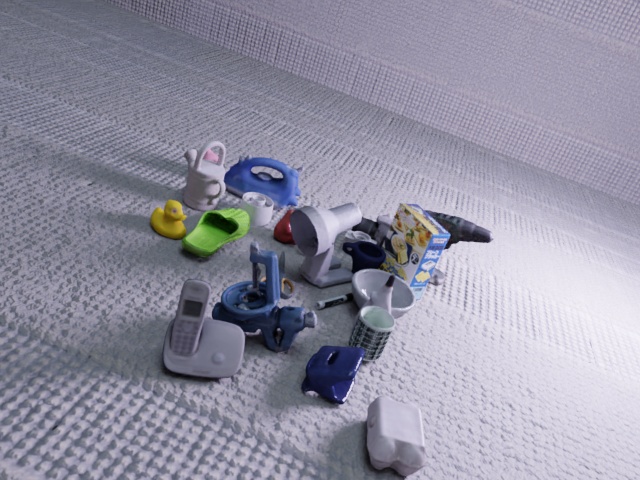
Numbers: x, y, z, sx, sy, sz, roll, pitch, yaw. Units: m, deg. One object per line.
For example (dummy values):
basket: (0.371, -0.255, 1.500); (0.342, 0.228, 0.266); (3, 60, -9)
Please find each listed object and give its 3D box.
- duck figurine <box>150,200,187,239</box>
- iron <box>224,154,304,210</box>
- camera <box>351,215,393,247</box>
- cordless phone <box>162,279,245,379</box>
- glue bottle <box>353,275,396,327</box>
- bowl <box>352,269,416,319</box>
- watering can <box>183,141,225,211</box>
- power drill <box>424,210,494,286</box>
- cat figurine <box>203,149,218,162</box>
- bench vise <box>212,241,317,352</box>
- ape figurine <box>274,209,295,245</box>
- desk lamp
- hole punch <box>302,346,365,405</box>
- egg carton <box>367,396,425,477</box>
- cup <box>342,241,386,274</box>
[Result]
duck figurine: (-0.378, -0.062, 1.447); (0.104, 0.086, 0.078); (32, 30, 22)
iron: (-0.176, -0.194, 1.747); (0.258, 0.141, 0.118); (17, 28, -5)
camera: (0.170, -0.034, 1.725); (0.136, 0.101, 0.143); (22, 28, 4)
cordless phone: (-0.205, 0.161, 1.054); (0.148, 0.185, 0.094); (10, 29, -17)
glue bottle: (0.135, 0.150, 1.301); (0.078, 0.173, 0.037); (12, 29, -12)
bowl: (0.148, 0.147, 1.419); (0.167, 0.075, 0.167); (15, 28, -8)
watering can: (-0.321, -0.191, 1.594); (0.172, 0.194, 0.101); (26, 29, 12)
power drill: (0.350, 0.019, 1.630); (0.229, 0.208, 0.076); (27, 29, 14)
cat figurine: (-0.346, -0.238, 1.744); (0.067, 0.118, 0.127); (4, 32, -27)
bench vise: (-0.102, 0.109, 1.174); (0.208, 0.220, 0.121); (10, 29, -17)
ape figurine: (-0.085, -0.041, 1.586); (0.076, 0.092, 0.077); (14, 29, -11)
desk lamp: (0.013, 0.005, 1.437); (0.204, 0.213, 0.117); (-9, 39, -41)
hole punch: (0.027, 0.254, 1.135); (0.101, 0.091, 0.109); (24, 28, 8)
egg carton: (0.136, 0.355, 1.049); (0.107, 0.069, 0.150); (16, 28, -6)
cup: (0.107, 0.059, 1.527); (0.118, 0.095, 0.091); (19, 28, -1)
